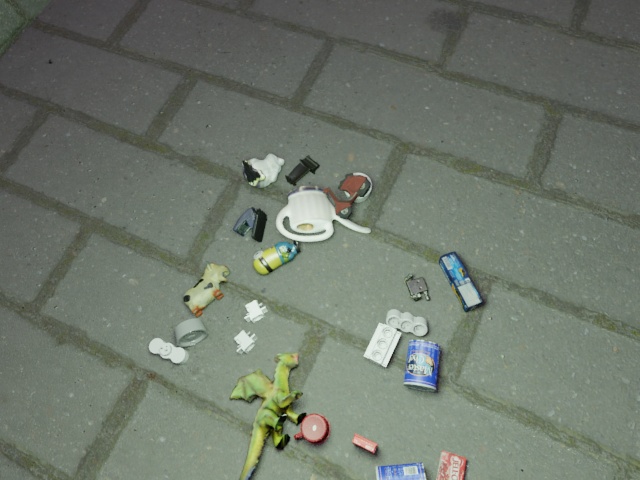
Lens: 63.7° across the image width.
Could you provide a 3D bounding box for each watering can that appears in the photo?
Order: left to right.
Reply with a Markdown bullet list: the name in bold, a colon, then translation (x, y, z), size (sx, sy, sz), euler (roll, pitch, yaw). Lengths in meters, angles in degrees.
- **watering can**: translation (0.006, -0.096, 1.914), size (0.348, 0.102, 0.229), euler (-3, 61, -11)

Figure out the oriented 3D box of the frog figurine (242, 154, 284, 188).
- **frog figurine**: translation (-0.222, -0.279, 2.037), size (0.138, 0.120, 0.162), euler (24, 34, 25)

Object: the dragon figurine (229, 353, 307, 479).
- **dragon figurine**: translation (-0.189, 0.536, 1.650), size (0.245, 0.119, 0.415), euler (28, 68, 36)
